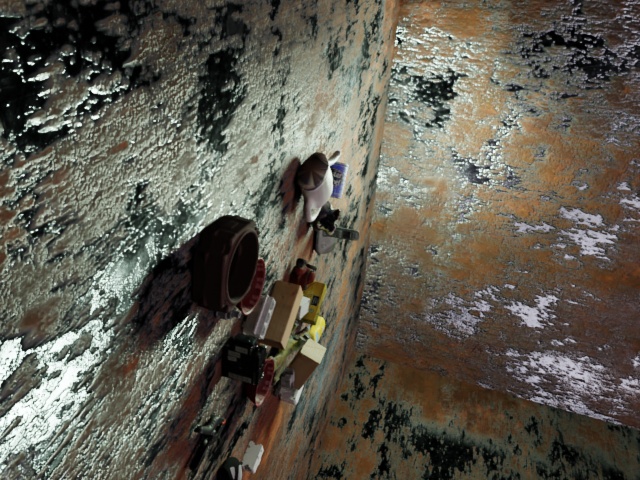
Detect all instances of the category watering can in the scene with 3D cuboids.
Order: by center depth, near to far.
[{"bbox_3d":[0.001,-0.234,1.846,0.220,0.104,0.354,76,30,-61],"label":"watering can"}]

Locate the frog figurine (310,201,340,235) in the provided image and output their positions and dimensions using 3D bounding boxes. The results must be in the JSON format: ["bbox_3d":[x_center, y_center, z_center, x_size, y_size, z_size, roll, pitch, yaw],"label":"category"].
[{"bbox_3d":[0.006,-0.104,2.067,0.162,0.123,0.134,-127,-151,-58],"label":"frog figurine"}]

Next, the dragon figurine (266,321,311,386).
[{"bbox_3d":[-0.134,0.440,1.979,0.243,0.123,0.407,-60,165,-1],"label":"dragon figurine"}]
